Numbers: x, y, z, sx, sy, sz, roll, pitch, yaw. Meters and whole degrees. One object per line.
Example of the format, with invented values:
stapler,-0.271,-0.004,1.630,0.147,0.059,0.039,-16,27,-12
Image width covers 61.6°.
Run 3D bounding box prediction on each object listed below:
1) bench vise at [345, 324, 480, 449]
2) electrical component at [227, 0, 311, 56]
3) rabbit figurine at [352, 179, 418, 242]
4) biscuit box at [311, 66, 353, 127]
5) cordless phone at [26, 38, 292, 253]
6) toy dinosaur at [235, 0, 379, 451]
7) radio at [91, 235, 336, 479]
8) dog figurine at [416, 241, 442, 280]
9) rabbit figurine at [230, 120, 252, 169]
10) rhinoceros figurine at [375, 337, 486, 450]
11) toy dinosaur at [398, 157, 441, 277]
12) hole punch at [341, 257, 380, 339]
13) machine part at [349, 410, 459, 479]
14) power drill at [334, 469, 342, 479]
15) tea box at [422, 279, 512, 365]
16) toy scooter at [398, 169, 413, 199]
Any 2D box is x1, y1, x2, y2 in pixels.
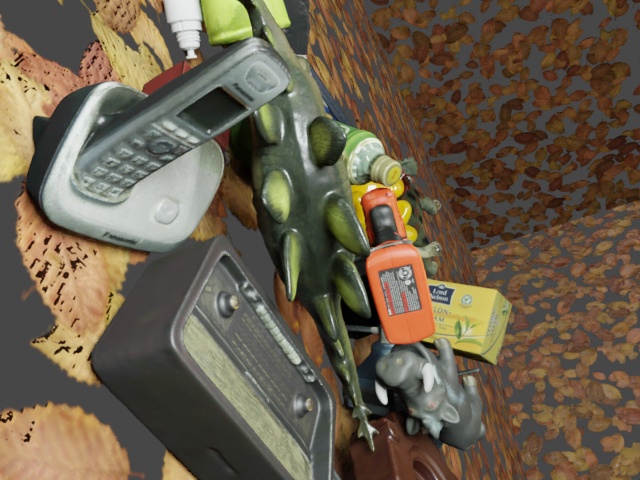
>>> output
bench vise,0.122,0.208,0.759,0.240,0.129,0.223,-13,91,-53
electrical component,-0.070,-0.296,0.717,0.134,0.115,0.058,95,-6,-61
rabbit figurine,0.076,-0.023,0.879,0.121,0.163,0.173,67,33,-49
biscuit box,0.002,-0.222,0.966,0.202,0.059,0.063,43,32,-53
cordless phone,-0.089,-0.068,0.374,0.146,0.184,0.089,27,42,-63
toy dinosaur,-0.013,-0.018,0.505,0.199,0.105,0.470,-106,178,-66
radio,-0.064,0.117,0.431,0.131,0.073,0.229,-80,148,-54
dog figurine,0.101,0.055,0.954,0.190,0.172,0.121,-14,103,-40
rabbit figurine,-0.081,-0.159,0.647,0.159,0.121,0.170,24,31,-56
rhinoceros figurine,0.123,0.173,0.604,0.190,0.073,0.112,48,34,-36
toy dinosaur,0.189,-0.041,1.235,0.192,0.131,0.405,40,38,-35
hole punch,0.072,0.070,0.785,0.092,0.142,0.115,-127,-164,-53
machine part,0.104,0.272,0.574,0.179,0.056,0.179,47,16,-18
power drill,0.065,0.327,0.576,0.232,0.086,0.207,68,13,18
tea box,0.187,0.117,0.809,0.068,0.170,0.098,34,68,-44
toy scooter,0.118,-0.116,1.068,0.075,0.135,0.184,60,21,-25
